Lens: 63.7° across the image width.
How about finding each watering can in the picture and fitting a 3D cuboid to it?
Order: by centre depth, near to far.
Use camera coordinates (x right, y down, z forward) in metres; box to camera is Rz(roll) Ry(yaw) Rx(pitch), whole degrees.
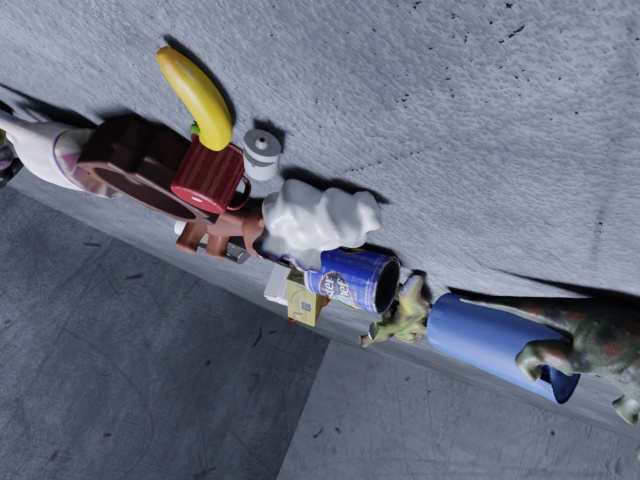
[{"bbox_3d":[-0.470,-0.164,0.885,0.225,0.105,0.342,14,164,33],"label":"watering can"}]

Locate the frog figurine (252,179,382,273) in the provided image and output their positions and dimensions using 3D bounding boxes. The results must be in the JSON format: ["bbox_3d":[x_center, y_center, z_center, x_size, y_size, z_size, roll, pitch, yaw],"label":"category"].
[{"bbox_3d":[0.002,-0.035,0.693,0.136,0.126,0.157,37,125,-22],"label":"frog figurine"}]

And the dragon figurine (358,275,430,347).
[{"bbox_3d":[0.220,0.159,1.098,0.242,0.124,0.403,8,158,-14],"label":"dragon figurine"}]
